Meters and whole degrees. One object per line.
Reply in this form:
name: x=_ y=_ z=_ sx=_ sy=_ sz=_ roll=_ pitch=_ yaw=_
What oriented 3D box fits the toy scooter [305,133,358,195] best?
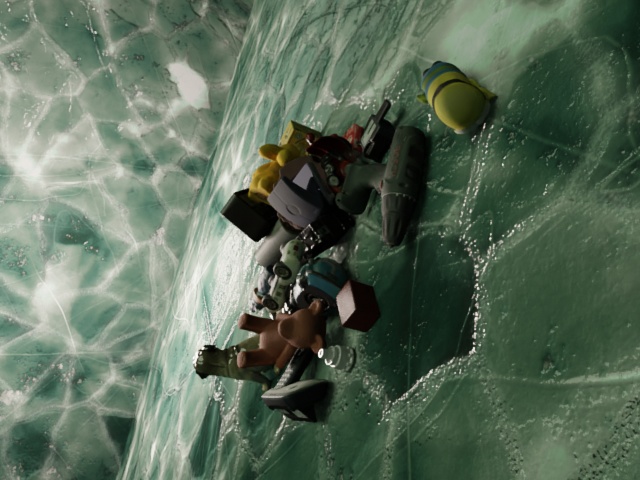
toy scooter: x=0.029 y=-0.167 z=1.146 sx=0.075 sy=0.135 sz=0.184 roll=-37 pitch=53 yaw=29

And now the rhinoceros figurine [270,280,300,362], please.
rhinoceros figurine: x=-0.065 y=0.182 z=1.215 sx=0.112 sy=0.073 sz=0.190 roll=-8 pitch=66 yaw=67

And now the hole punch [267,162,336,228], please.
hole punch: x=-0.042 y=-0.086 z=1.144 sx=0.116 sy=0.092 sz=0.142 roll=58 pitch=146 yaw=8

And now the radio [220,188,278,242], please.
radio: x=-0.179 y=-0.075 z=1.494 sx=0.073 sy=0.131 sz=0.229 roll=-50 pitch=0 yaw=14

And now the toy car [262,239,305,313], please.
toy car: x=-0.077 y=0.079 z=1.138 sx=0.201 sy=0.056 sz=0.073 roll=113 pitch=174 yaw=-45

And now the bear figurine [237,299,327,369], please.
bear figurine: x=-0.074 y=0.188 z=1.070 sx=0.196 sy=0.132 sz=0.120 roll=-36 pitch=50 yaw=56

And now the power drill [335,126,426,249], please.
power drill: x=0.111 y=-0.093 z=1.010 sx=0.207 sy=0.086 sz=0.232 roll=-8 pitch=63 yaw=67

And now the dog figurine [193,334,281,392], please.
dog figurine: x=-0.191 y=0.269 z=1.289 sx=0.172 sy=0.190 sz=0.121 roll=-66 pitch=23 yaw=10

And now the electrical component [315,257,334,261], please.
electrical component: x=-0.006 y=0.070 z=1.174 sx=0.094 sy=0.063 sz=0.021 roll=-50 pitch=39 yaw=44

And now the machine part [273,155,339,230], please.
machine part: x=-0.028 y=-0.110 z=1.253 sx=0.180 sy=0.056 sz=0.179 roll=0 pitch=89 yaw=30

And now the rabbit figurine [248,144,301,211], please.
rabbit figurine: x=-0.112 y=-0.182 z=1.382 sx=0.173 sy=0.122 sz=0.162 roll=-59 pitch=-20 yaw=-21

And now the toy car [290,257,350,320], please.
toy car: x=0.009 y=0.092 z=1.100 sx=0.103 sy=0.109 sz=0.161 roll=-59 pitch=-1 yaw=-34

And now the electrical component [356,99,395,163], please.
electrical component: x=0.127 y=-0.230 z=1.121 sx=0.119 sy=0.048 sz=0.075 roll=-61 pitch=25 yaw=24

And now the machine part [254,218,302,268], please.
machine part: x=-0.109 y=0.004 z=1.444 sx=0.243 sy=0.079 sz=0.079 roll=-48 pitch=32 yaw=43

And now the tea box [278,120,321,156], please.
tea box: x=-0.073 y=-0.239 z=1.520 sx=0.169 sy=0.098 sz=0.068 roll=-59 pitch=26 yaw=25

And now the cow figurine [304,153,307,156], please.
cow figurine: x=-0.025 y=-0.169 z=1.358 sx=0.068 sy=0.098 sz=0.167 roll=144 pitch=137 yaw=-61

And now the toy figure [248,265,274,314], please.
toy figure: x=-0.151 y=0.139 z=1.468 sx=0.064 sy=0.058 sz=0.154 roll=-96 pitch=27 yaw=-56

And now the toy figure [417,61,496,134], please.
toy figure: x=0.211 y=-0.238 z=0.881 sx=0.180 sy=0.089 sz=0.082 roll=-104 pitch=31 yaw=-49

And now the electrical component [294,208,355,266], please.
electrical component: x=-0.002 y=-0.004 z=1.160 sx=0.058 sy=0.115 sz=0.134 roll=54 pitch=139 yaw=7

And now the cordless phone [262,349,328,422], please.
cordless phone: x=-0.027 y=0.263 z=1.080 sx=0.146 sy=0.088 sz=0.184 roll=-29 pitch=28 yaw=59
